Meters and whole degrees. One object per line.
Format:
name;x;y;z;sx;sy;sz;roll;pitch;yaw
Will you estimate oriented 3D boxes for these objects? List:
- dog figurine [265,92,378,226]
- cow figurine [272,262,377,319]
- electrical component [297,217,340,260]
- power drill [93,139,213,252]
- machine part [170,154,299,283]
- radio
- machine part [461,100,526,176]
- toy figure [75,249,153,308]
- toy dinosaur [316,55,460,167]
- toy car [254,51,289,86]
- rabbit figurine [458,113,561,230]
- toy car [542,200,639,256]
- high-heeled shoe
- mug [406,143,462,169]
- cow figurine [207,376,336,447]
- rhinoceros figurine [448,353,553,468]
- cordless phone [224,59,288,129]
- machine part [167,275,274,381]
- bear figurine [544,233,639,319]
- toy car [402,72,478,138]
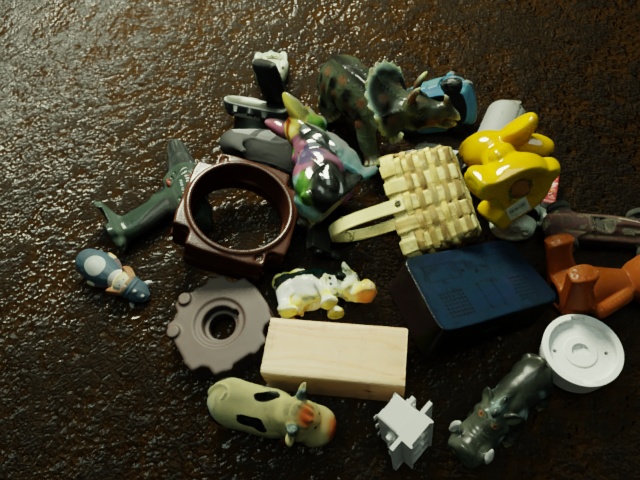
dog figurine;-0.022;-0.150;0.939;0.219;0.108;0.191;47;44;7
cow figurine;0.006;0.081;0.894;0.167;0.068;0.098;-14;52;-2
electrical component;-0.002;-0.003;0.938;0.021;0.094;0.063;-29;45;41
power drill;-0.319;-0.079;1.036;0.207;0.085;0.232;-25;61;-17
machine part;-0.143;-0.041;0.940;0.201;0.087;0.201;18;59;-7
radio;0.227;0.080;0.809;0.229;0.073;0.131;-9;52;-28
machine part;0.325;-0.177;1.001;0.079;0.079;0.243;19;63;18
toy figure;-0.370;0.068;0.959;0.155;0.058;0.064;27;104;20
toy dinosaur;0.068;-0.275;0.997;0.131;0.191;0.405;-31;49;-17
toy car;-0.105;-0.373;1.158;0.074;0.056;0.202;-3;29;-4
rabbit figurine;0.289;-0.130;0.862;0.162;0.121;0.173;-42;34;13
toy car;0.471;-0.018;0.887;0.202;0.053;0.089;5;56;2
high-heeled shoe;-0.076;-0.188;1.089;0.249;0.086;0.145;0;18;-17
mug;0.195;-0.134;0.980;0.107;0.109;0.081;11;66;28
cow figurine;-0.070;0.243;0.766;0.195;0.127;0.085;10;64;16
rhinoceros figurine;0.252;0.236;0.735;0.190;0.112;0.073;-35;62;-23
cordless phone;-0.130;-0.292;1.073;0.147;0.184;0.089;16;67;17
machine part;-0.159;0.143;0.882;0.179;0.056;0.179;-3;59;4
bear figurine;0.454;0.053;0.812;0.196;0.131;0.120;-12;37;8
toy car;0.227;-0.270;1.068;0.162;0.109;0.103;-9;34;16
